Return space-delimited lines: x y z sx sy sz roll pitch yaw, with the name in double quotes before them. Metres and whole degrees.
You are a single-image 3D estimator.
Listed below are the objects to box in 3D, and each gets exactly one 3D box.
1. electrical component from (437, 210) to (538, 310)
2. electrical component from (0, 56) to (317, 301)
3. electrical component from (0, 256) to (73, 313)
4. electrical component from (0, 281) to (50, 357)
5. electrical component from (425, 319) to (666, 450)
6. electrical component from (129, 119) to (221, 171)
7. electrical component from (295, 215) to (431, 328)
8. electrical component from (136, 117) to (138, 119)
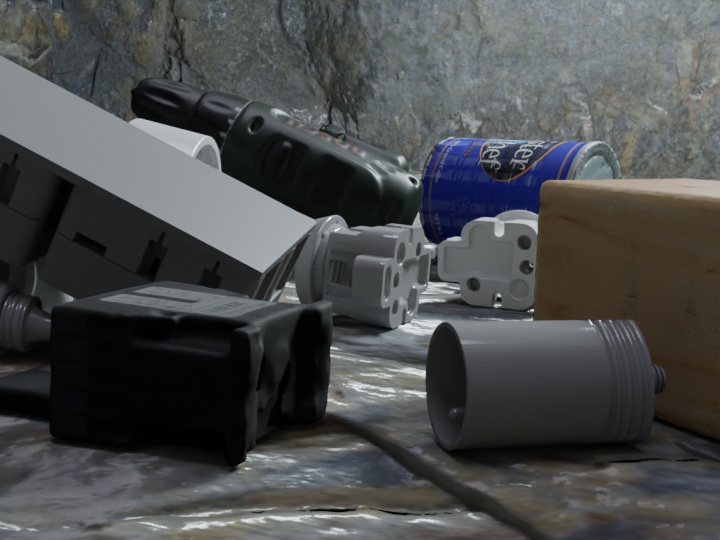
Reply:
"electrical component" 0.096 -0.007 0.682 0.078 0.058 0.057 5 11 23
"electrical component" -0.126 -0.029 0.507 0.186 0.060 0.105 28 17 3
"electrical component" -0.200 -0.001 0.563 0.095 0.053 0.059 0 8 -18
"electrical component" -0.157 0.022 0.477 0.061 0.035 0.035 9 8 3
"electrical component" 0.068 0.039 0.373 0.081 0.043 0.043 0 8 -15
"electrical component" -0.120 -0.039 0.692 0.060 0.108 0.108 9 8 7
"electrical component" 0.000 0.000 0.600 0.057 0.058 0.078 8 9 21
"electrical component" -0.154 -0.078 0.931 0.078 0.113 0.057 -3 12 -31
